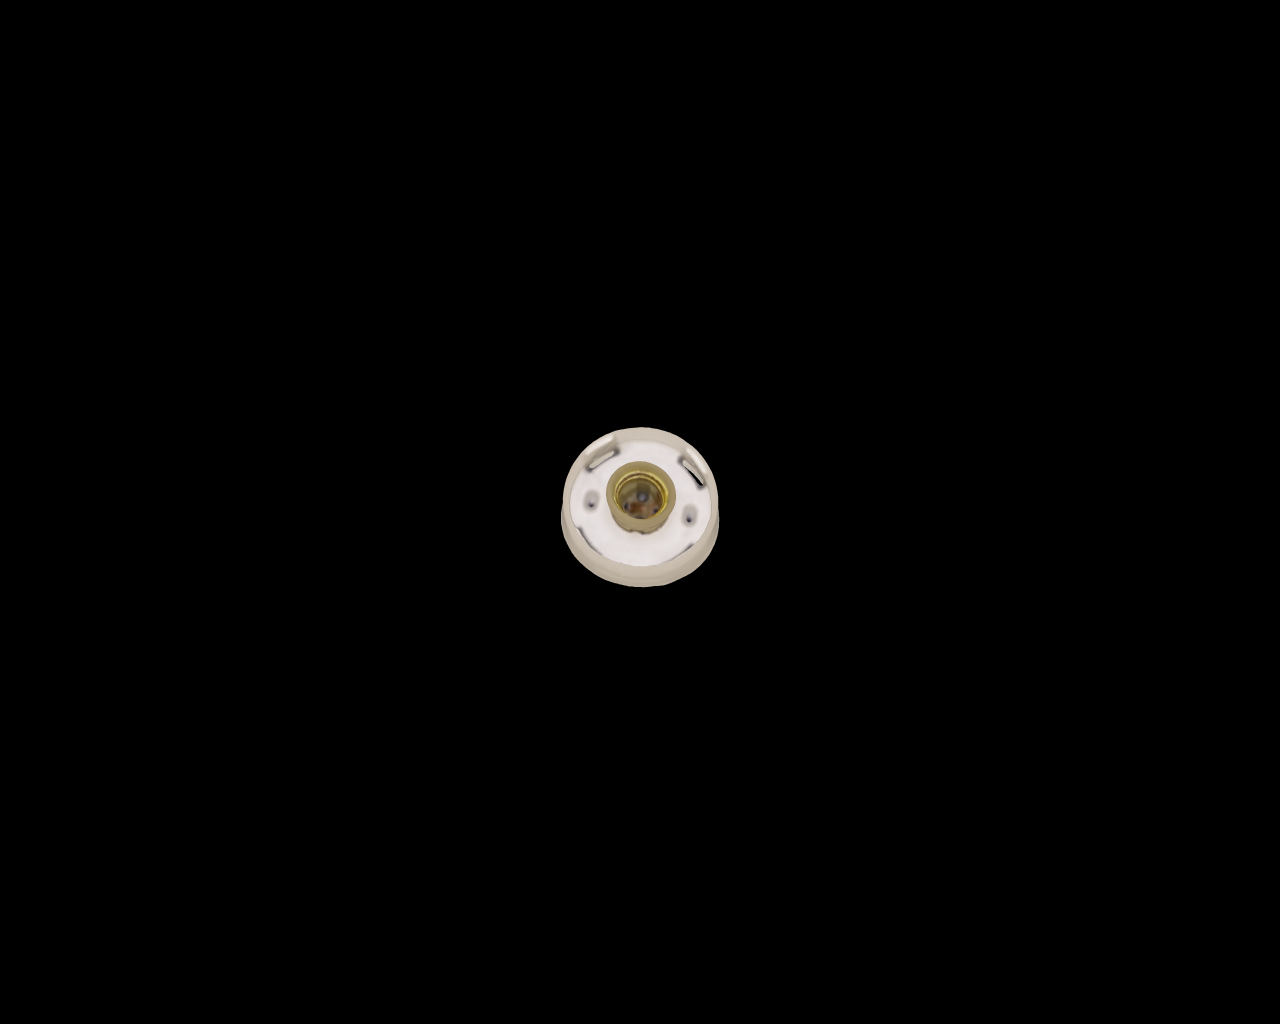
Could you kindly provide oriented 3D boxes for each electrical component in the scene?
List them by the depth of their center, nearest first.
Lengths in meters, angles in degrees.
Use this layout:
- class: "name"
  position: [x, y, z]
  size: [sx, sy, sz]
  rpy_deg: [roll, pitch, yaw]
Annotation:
- class: "electrical component"
  position: [0.001, -0.003, 0.650]
  size: [0.099, 0.099, 0.064]
  rpy_deg: [0, -19, 0]
